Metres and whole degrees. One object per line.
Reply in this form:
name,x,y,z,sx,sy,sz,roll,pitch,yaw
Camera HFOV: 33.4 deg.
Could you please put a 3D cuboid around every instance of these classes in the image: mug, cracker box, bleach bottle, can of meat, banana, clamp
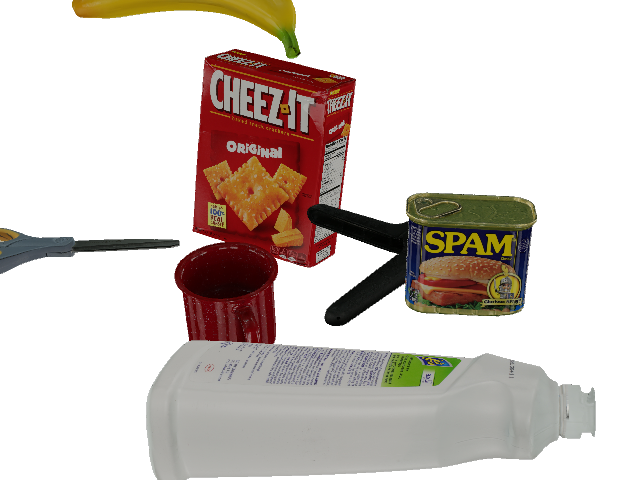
mug,-0.077,0.066,0.964,0.093,0.081,0.117,-16,36,-19
cracker box,-0.057,-0.093,1.211,0.164,0.214,0.072,18,26,25
bleach bottle,0.033,0.101,0.628,0.251,0.068,0.102,0,18,11
can of meat,0.118,0.012,0.857,0.102,0.084,0.057,3,25,4
banana,-0.100,-0.193,0.854,0.198,0.069,0.037,12,-41,15
clamp,0.090,0.019,1.088,0.210,0.164,0.036,-3,-45,3

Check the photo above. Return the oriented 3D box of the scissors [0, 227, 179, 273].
scissors,-0.225,0.012,0.871,0.202,0.016,0.096,4,24,9
